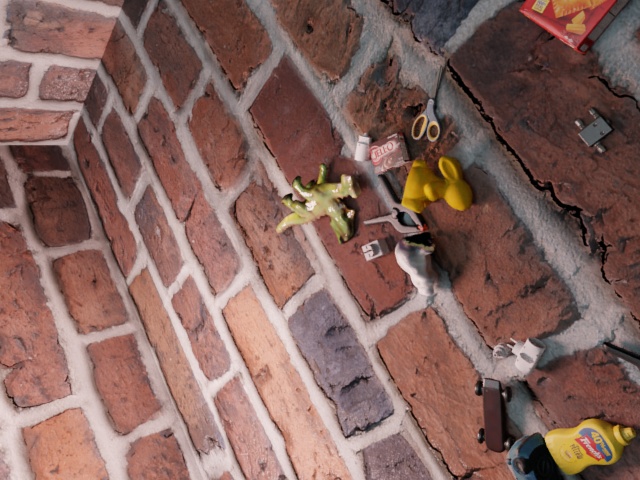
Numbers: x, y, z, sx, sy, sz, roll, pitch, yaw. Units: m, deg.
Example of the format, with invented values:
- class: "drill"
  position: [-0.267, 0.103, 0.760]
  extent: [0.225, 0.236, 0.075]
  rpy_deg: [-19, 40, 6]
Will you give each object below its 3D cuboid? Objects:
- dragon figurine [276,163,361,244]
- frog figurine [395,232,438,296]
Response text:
- class: "dragon figurine"
  position: [0.005, -0.083, 1.647]
  extent: [0.245, 0.123, 0.401]
  rpy_deg: [48, 135, 17]
- class: "frog figurine"
  position: [0.262, 0.071, 1.407]
  extent: [0.139, 0.123, 0.157]
  rpy_deg: [-121, 30, -64]
